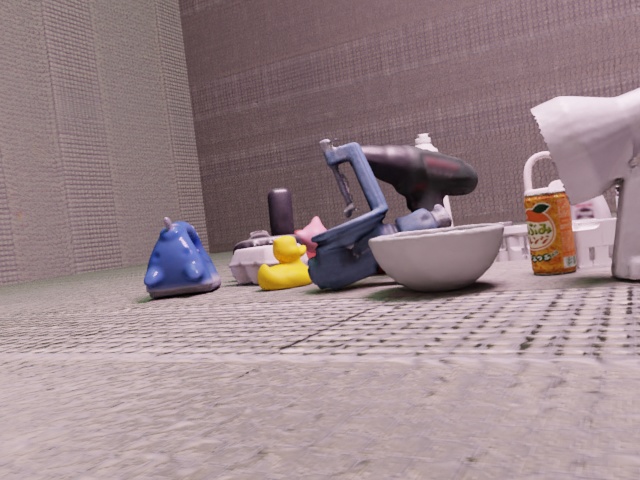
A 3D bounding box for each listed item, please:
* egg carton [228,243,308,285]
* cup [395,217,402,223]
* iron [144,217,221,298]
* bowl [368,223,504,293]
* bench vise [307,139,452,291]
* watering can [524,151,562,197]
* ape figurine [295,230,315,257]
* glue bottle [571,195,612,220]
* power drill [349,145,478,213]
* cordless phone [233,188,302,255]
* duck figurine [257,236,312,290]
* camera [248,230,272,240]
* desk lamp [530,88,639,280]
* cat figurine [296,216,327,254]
[{"bbox_3d":[-0.096,0.046,1.090,0.149,0.069,0.107,-5,2,44],"label":"egg carton"},{"bbox_3d":[0.213,-0.008,1.285,0.091,0.095,0.118,-6,2,32],"label":"cup"},{"bbox_3d":[-0.254,0.028,1.090,0.118,0.141,0.258,-7,1,0],"label":"iron"},{"bbox_3d":[0.146,0.024,0.708,0.167,0.075,0.167,-7,1,0],"label":"bowl"},{"bbox_3d":[0.077,-0.044,0.840,0.208,0.220,0.121,-7,2,-14],"label":"bench vise"},{"bbox_3d":[0.474,-0.086,1.171,0.101,0.194,0.172,-7,2,-11],"label":"watering can"},{"bbox_3d":[-0.049,0.020,1.459,0.078,0.092,0.076,-8,2,-37],"label":"ape figurine"},{"bbox_3d":[0.510,-0.078,1.094,0.037,0.173,0.077,-8,2,-44],"label":"glue bottle"},{"bbox_3d":[0.156,-0.049,0.906,0.230,0.208,0.075,-8,2,-29],"label":"power drill"},{"bbox_3d":[-0.114,-0.013,1.207,0.148,0.185,0.094,-7,2,-20],"label":"cordless phone"},{"bbox_3d":[-0.060,0.036,0.961,0.105,0.086,0.077,-8,2,-41],"label":"duck figurine"},{"bbox_3d":[-0.127,0.027,1.378,0.143,0.101,0.136,-7,2,-11],"label":"camera"},{"bbox_3d":[0.344,-0.067,0.620,0.202,0.213,0.118,-6,2,23],"label":"desk lamp"},{"bbox_3d":[0.012,0.005,1.265,0.128,0.118,0.067,-7,2,-6],"label":"cat figurine"}]
